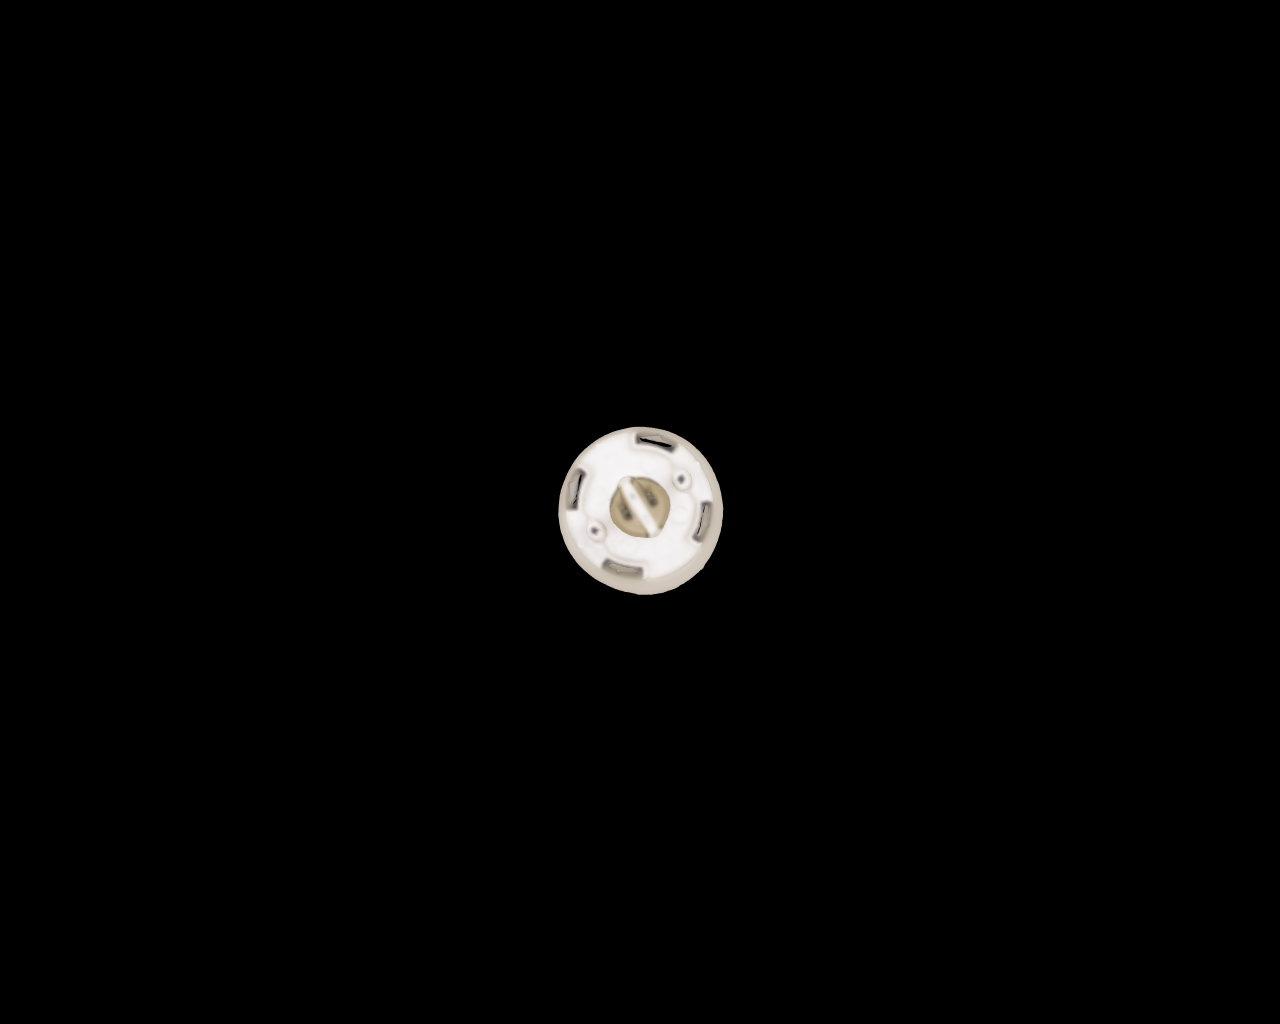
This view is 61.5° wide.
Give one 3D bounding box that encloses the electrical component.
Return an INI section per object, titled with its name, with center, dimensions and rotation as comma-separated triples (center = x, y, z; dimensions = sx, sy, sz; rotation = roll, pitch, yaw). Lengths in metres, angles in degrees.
[electrical component]
center = 0.001, -0.003, 0.650
dimensions = 0.099, 0.099, 0.064
rotation = 0, 4, 0
